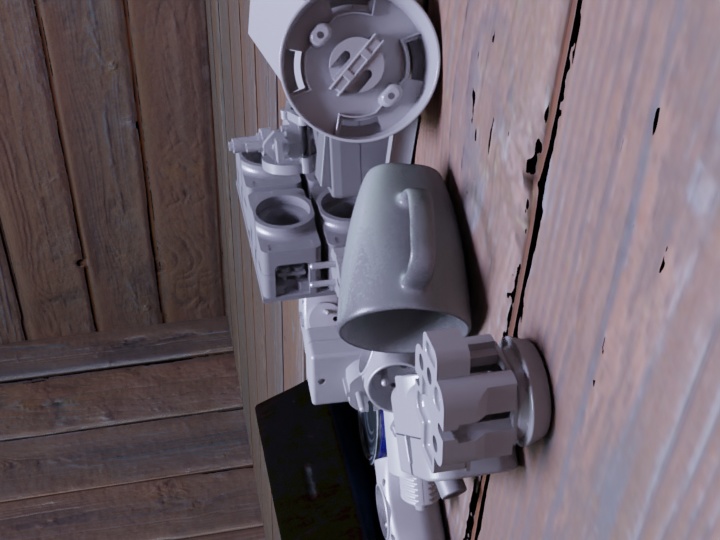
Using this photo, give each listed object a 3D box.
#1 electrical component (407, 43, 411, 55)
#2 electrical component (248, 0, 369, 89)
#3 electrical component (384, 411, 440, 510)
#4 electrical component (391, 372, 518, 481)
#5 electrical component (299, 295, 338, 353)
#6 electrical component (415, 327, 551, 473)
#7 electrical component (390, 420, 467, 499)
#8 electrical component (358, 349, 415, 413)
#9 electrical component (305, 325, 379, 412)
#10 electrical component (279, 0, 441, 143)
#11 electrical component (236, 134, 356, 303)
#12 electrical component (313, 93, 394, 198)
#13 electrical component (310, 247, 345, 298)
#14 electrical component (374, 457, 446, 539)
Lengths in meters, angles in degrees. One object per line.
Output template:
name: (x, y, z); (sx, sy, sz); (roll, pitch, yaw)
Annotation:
electrical component: (0.009, -0.156, 0.745); (0.055, 0.045, 0.045); (-126, 30, -69)
electrical component: (-0.038, -0.207, 0.861); (0.089, 0.062, 0.150); (56, 164, 11)
electrical component: (0.041, 0.130, 0.759); (0.043, 0.043, 0.081); (-144, 48, -76)
electrical component: (0.053, 0.088, 0.634); (0.095, 0.054, 0.059); (147, 116, -79)
electrical component: (-0.039, 0.052, 1.156); (0.079, 0.043, 0.077); (-164, 67, -79)
electrical component: (0.063, 0.065, 0.554); (0.058, 0.057, 0.078); (-113, 19, -57)
electrical component: (0.050, 0.117, 0.701); (0.048, 0.048, 0.062); (104, 148, -64)
electrical component: (0.032, 0.044, 0.735); (0.077, 0.044, 0.079); (-88, 17, -57)
electrical component: (0.005, 0.079, 0.800); (0.075, 0.083, 0.047); (-107, 14, -56)
electrical component: (-0.002, -0.131, 0.682); (0.064, 0.099, 0.099); (-117, 22, -79)
electrical component: (-0.048, -0.057, 0.951); (0.186, 0.105, 0.060); (-110, 16, -51)
electrical component: (-0.006, -0.109, 0.809); (0.061, 0.061, 0.096); (-117, 22, -63)
electrical component: (0.000, 0.000, 0.805); (0.047, 0.077, 0.065); (-107, 14, -45)
electrical component: (0.035, 0.182, 0.822); (0.079, 0.044, 0.077); (115, 147, -73)
